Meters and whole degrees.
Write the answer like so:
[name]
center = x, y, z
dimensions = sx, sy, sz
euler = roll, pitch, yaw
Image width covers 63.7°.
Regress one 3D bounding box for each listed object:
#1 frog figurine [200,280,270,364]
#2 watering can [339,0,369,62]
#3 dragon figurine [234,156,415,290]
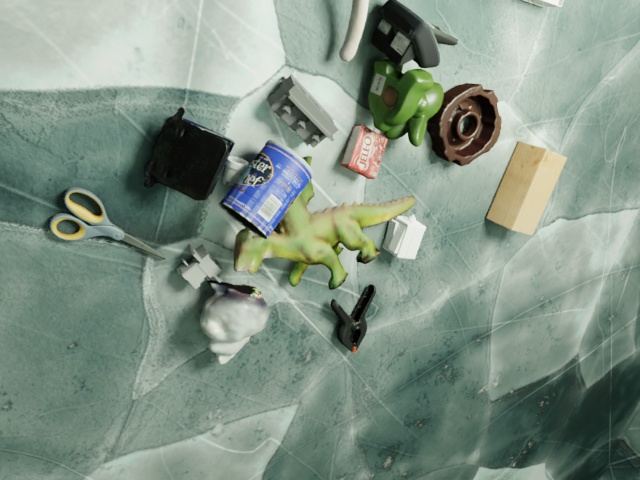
[frog figurine]
center = -0.168, 0.168, 0.982
dimensions = 0.137, 0.123, 0.159
euler = 10, 95, -53
[watering can]
center = 0.093, -0.482, 0.835
dimensions = 0.347, 0.105, 0.223
euler = -64, 157, 1
[dragon figurine]
center = 0.003, -0.051, 1.008
dimensions = 0.415, 0.123, 0.239
euler = -40, 117, -21
